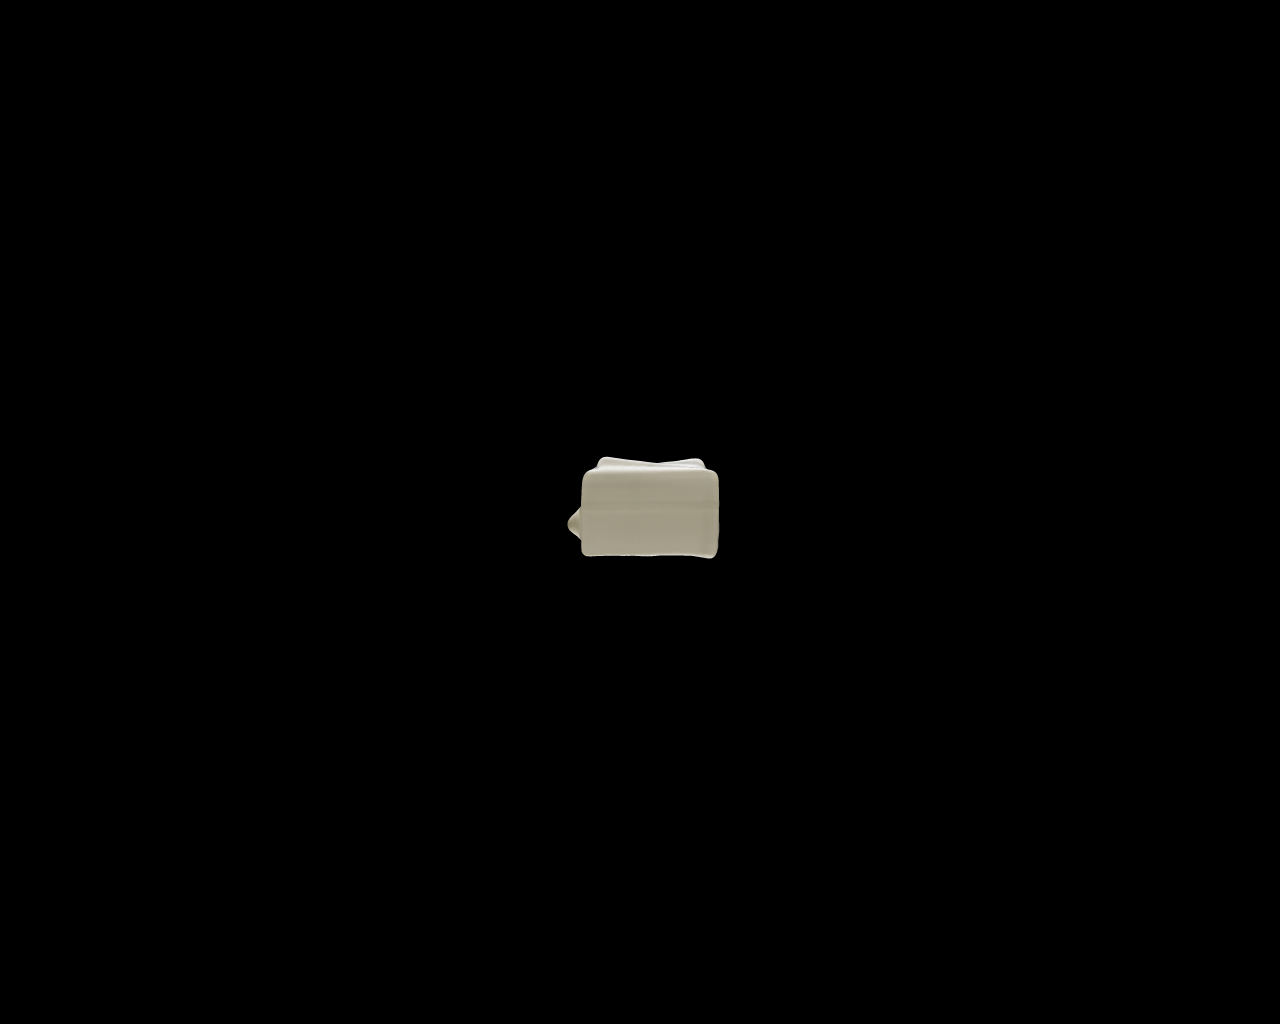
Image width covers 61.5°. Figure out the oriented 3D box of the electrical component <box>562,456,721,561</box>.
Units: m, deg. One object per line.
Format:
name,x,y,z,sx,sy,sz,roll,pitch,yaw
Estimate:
electrical component,0.001,-0.003,0.650,0.096,0.061,0.062,0,0,4
